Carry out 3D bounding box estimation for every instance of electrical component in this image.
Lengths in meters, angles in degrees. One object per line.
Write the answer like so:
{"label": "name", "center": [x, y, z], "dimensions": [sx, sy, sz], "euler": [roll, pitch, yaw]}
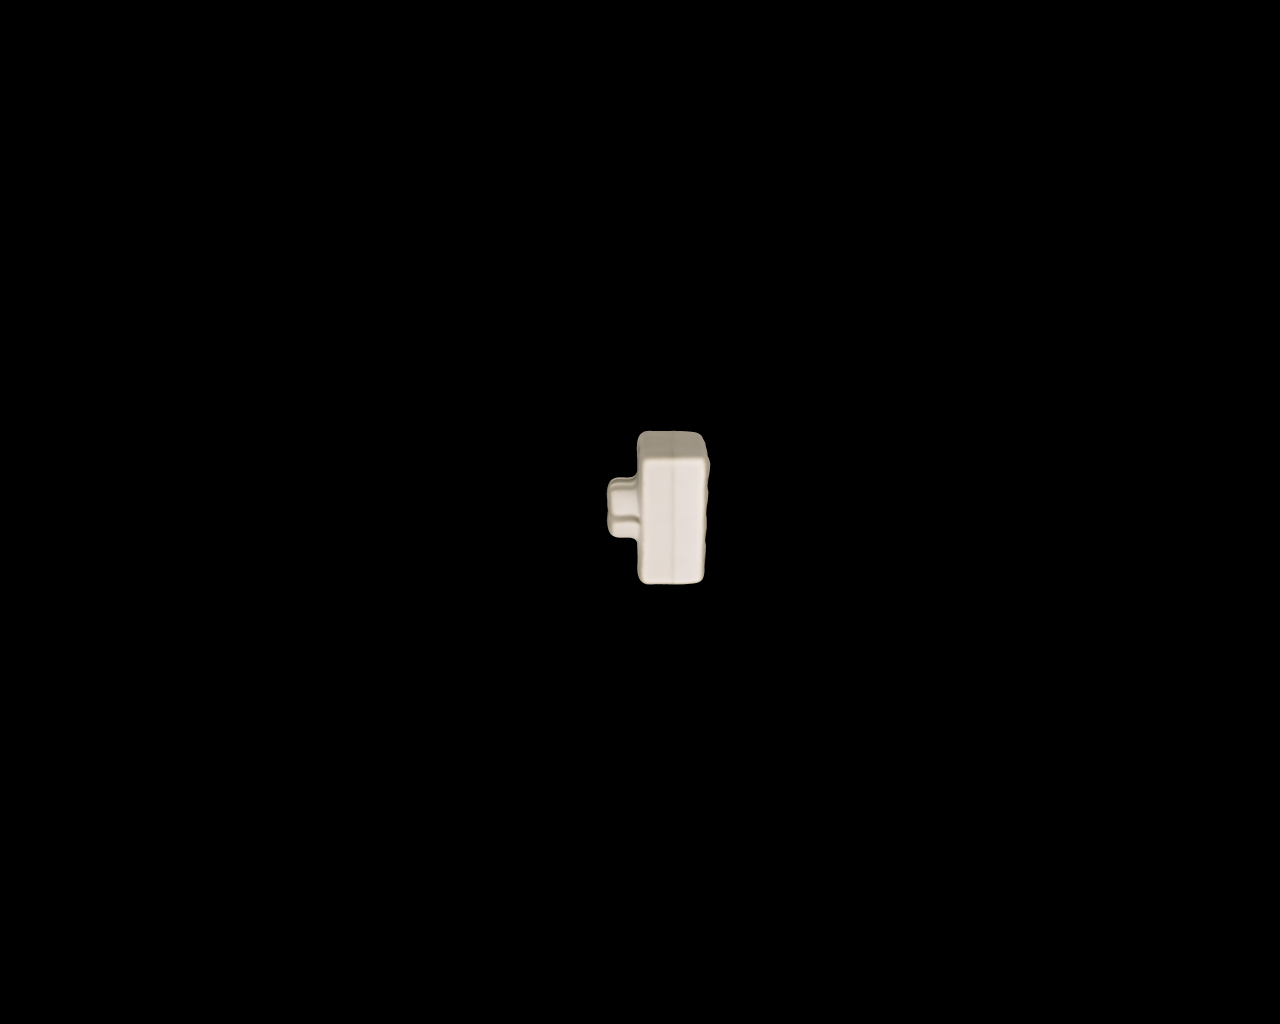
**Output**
{"label": "electrical component", "center": [0.001, -0.003, 0.650], "dimensions": [0.076, 0.083, 0.047], "euler": [0, 24, 0]}
